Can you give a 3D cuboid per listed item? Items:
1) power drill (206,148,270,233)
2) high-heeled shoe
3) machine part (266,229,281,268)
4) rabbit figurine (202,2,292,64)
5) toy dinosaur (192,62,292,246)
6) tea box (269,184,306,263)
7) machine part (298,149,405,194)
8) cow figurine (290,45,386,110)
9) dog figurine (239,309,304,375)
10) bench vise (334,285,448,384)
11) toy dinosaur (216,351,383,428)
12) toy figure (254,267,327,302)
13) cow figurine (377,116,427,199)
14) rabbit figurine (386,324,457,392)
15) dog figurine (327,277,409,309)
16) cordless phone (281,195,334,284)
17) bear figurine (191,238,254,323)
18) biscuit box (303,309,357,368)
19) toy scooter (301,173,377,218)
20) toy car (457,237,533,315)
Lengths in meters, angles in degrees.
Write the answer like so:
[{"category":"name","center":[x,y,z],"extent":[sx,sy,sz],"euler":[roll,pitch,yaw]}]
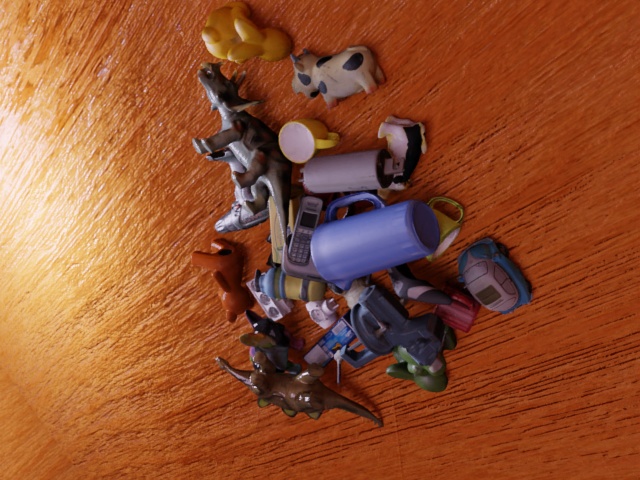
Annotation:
[{"category":"power drill","center":[-0.205,-0.123,1.317],"extent":[0.232,0.086,0.207],"euler":[-9,103,34]},{"category":"high-heeled shoe","center":[0.182,0.046,1.121],"extent":[0.249,0.086,0.145],"euler":[14,91,42]},{"category":"machine part","center":[-0.109,0.008,1.328],"extent":[0.039,0.084,0.138],"euler":[10,128,3]},{"category":"rabbit figurine","center":[-0.145,-0.420,1.112],"extent":[0.173,0.162,0.121],"euler":[18,110,4]},{"category":"toy dinosaur","center":[-0.138,-0.193,1.172],"extent":[0.404,0.192,0.131],"euler":[52,164,-1]},{"category":"tea box","center":[-0.064,-0.035,1.258],"extent":[0.068,0.098,0.169],"euler":[12,116,27]},{"category":"machine part","center":[0.056,-0.133,1.062],"extent":[0.243,0.079,0.079],"euler":[1,112,34]},{"category":"cow figurine","center":[0.022,-0.333,1.073],"extent":[0.195,0.085,0.127],"euler":[-9,113,37]},{"category":"dog figurine","center":[-0.146,0.264,1.384],"extent":[0.192,0.108,0.219],"euler":[-13,140,33]},{"category":"bench vise","center":[0.131,0.206,1.103],"extent":[0.223,0.129,0.240],"euler":[39,125,-16]},{"category":"toy dinosaur","center":[-0.043,0.386,1.356],"extent":[0.472,0.105,0.198],"euler":[20,148,-1]},{"category":"toy figure","center":[-0.071,0.110,1.315],"extent":[0.180,0.082,0.089],"euler":[-2,68,7]},{"category":"cow figurine","center":[0.164,-0.158,1.079],"extent":[0.098,0.068,0.167],"euler":[13,119,21]},{"category":"rabbit figurine","center":[0.230,0.283,1.214],"extent":[0.159,0.121,0.170],"euler":[-2,126,27]},{"category":"dog figurine","center":[0.093,0.158,1.259],"extent":[0.191,0.121,0.172],"euler":[29,116,32]},{"category":"cordless phone","center":[-0.002,-0.003,1.178],"extent":[0.146,0.089,0.184],"euler":[11,107,-15]},{"category":"bear figurine","center":[-0.251,0.110,1.436],"extent":[0.132,0.120,0.195],"euler":[15,124,30]},{"category":"biscuit box","center":[0.038,0.252,1.351],"extent":[0.059,0.063,0.202],"euler":[45,127,7]},{"category":"toy scooter","center":[0.035,-0.089,1.187],"extent":[0.184,0.075,0.135],"euler":[22,124,17]},{"category":"toy car","center":[0.337,0.085,1.059],"extent":[0.161,0.103,0.109],"euler":[53,129,3]}]
